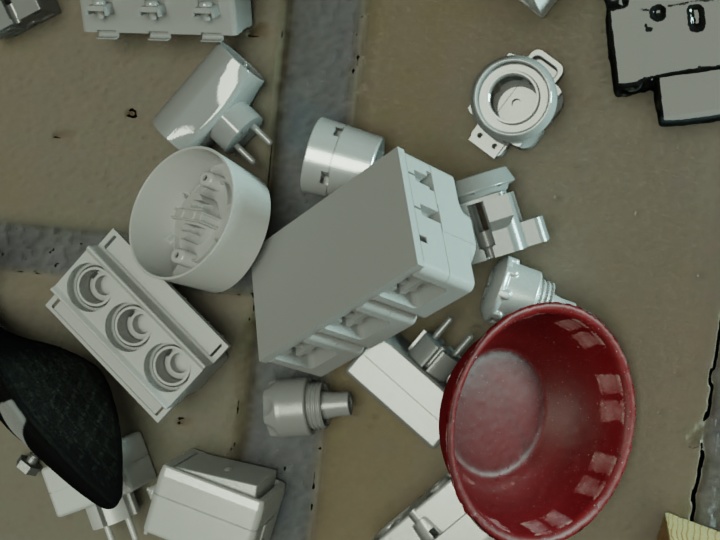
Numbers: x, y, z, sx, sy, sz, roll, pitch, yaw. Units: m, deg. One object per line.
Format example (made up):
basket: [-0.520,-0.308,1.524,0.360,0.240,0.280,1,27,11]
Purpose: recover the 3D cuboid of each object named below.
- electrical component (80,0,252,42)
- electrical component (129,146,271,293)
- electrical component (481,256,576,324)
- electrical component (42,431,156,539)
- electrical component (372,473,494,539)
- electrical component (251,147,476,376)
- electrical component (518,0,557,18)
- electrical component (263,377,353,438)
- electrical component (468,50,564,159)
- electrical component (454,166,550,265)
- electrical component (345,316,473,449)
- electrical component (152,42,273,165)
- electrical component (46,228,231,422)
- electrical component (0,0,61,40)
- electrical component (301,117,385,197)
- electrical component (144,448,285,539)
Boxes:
electrical component: [-0.141,-0.202,0.778,0.121,0.078,0.063,4,115,12]
electrical component: [-0.112,-0.034,0.763,0.099,0.064,0.099,-29,50,40]
electrical component: [0.118,0.021,0.745,0.062,0.048,0.048,20,96,1]
electrical component: [-0.191,0.172,0.815,0.066,0.047,0.076,-21,88,12]
electrical component: [0.060,0.187,0.758,0.095,0.054,0.059,-42,84,11]
electrical component: [0.000,0.000,0.721,0.150,0.062,0.089,-32,52,36]
electrical component: [0.105,-0.216,0.701,0.078,0.113,0.057,40,102,8]
electrical component: [-0.037,0.099,0.781,0.062,0.043,0.043,-6,91,11]
electrical component: [0.106,-0.115,0.734,0.058,0.057,0.078,38,99,8]
electrical component: [0.084,-0.037,0.742,0.078,0.058,0.057,-17,92,13]
electrical component: [0.048,0.068,0.759,0.083,0.047,0.075,41,100,8]
electrical component: [-0.098,-0.111,0.784,0.079,0.043,0.077,44,100,7]
electrical component: [-0.159,0.039,0.794,0.121,0.063,0.078,45,100,7]
electrical component: [-0.265,-0.213,0.815,0.066,0.048,0.055,-24,95,12]
electrical component: [-0.011,-0.076,0.763,0.047,0.055,0.055,15,96,7]
electrical component: [-0.111,0.168,0.790,0.096,0.062,0.061,18,96,11]
